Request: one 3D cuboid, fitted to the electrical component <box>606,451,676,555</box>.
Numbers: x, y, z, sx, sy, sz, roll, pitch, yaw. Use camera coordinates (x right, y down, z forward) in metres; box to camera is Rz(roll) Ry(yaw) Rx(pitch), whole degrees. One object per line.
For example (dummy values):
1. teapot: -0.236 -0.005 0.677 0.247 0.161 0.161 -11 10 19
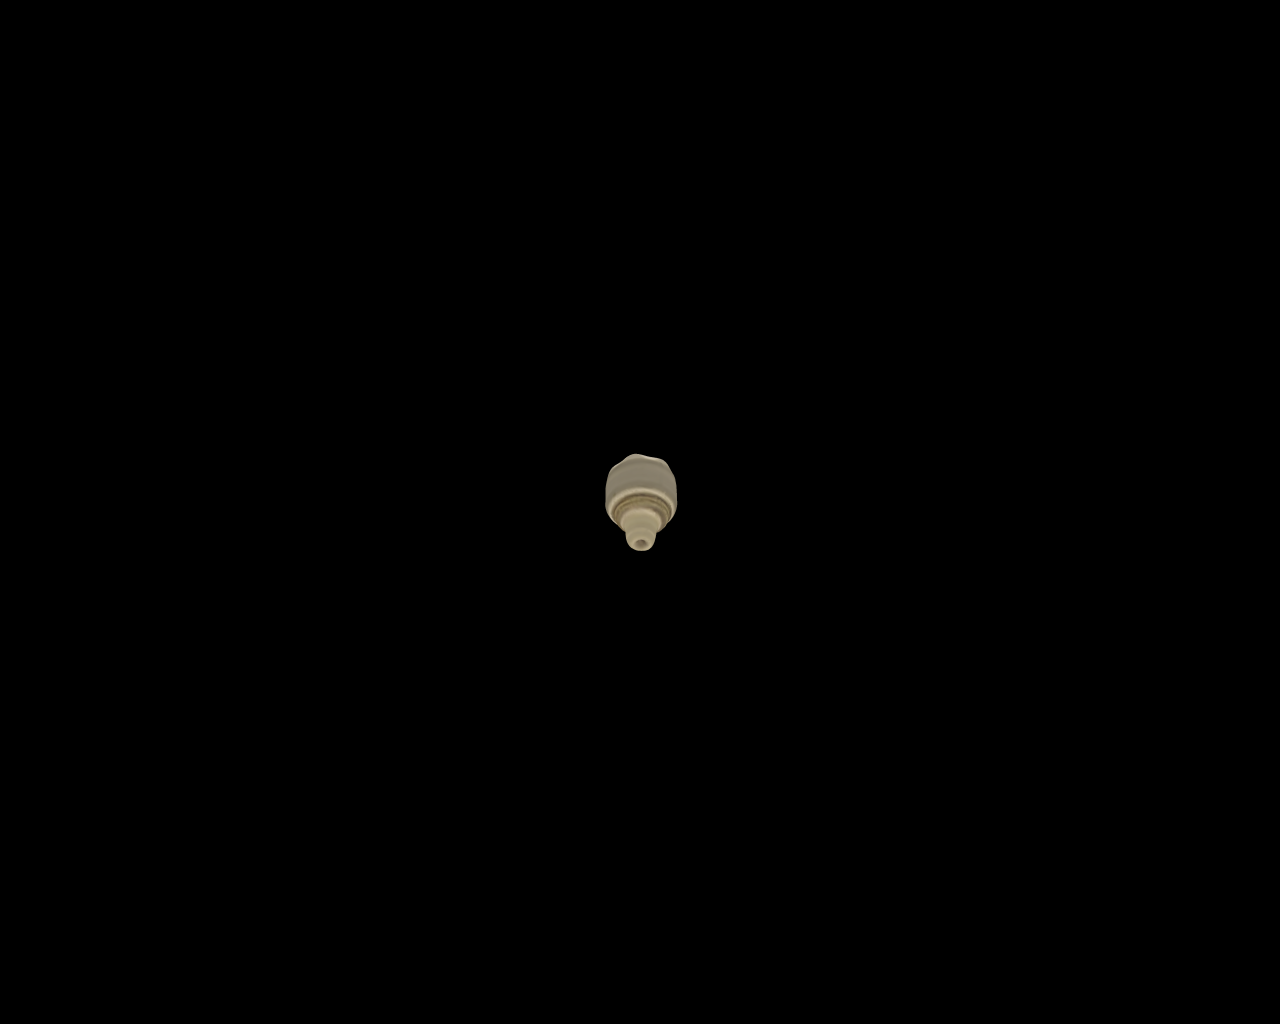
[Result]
1. electrical component: 0.001 -0.003 0.650 0.043 0.062 0.043 0 -43 0
